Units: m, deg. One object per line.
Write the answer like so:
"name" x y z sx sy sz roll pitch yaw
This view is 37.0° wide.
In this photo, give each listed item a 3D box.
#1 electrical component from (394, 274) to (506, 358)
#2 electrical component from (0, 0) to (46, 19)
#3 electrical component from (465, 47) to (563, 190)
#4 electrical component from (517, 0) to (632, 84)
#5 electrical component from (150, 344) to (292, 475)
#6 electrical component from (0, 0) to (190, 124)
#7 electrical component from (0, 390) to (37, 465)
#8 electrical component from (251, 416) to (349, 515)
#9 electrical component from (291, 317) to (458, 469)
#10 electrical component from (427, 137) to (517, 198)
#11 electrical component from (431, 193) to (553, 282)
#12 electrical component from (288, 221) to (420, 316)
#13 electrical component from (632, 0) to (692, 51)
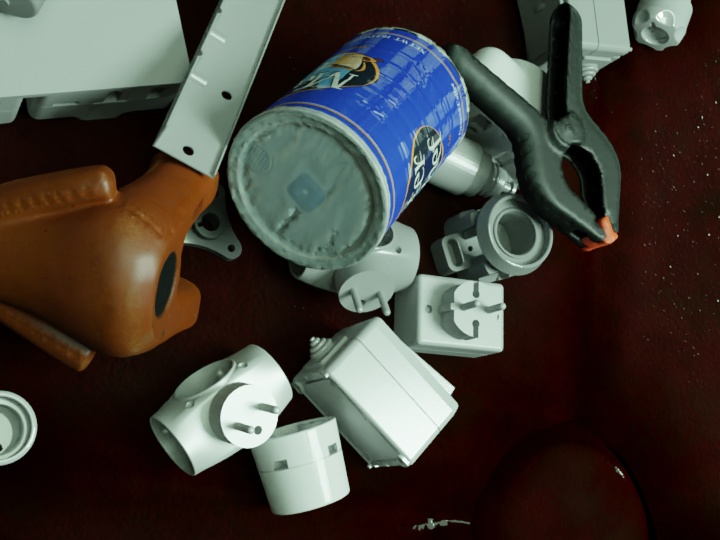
"electrical component" 0.068 0.029 0.716 0.066 0.077 0.047 7 77 -23
"electrical component" -0.183 -0.177 0.596 0.040 0.040 0.078 28 69 -17
"electrical component" 0.107 -0.112 0.776 0.095 0.054 0.059 37 67 -13
"electrical component" 0.159 -0.188 0.812 0.061 0.062 0.096 0 79 -25
"electrical component" -0.075 0.084 0.638 0.077 0.079 0.044 -37 109 -26
"electrical component" -0.206 -0.144 0.637 0.186 0.060 0.105 -10 83 -26
"electrical component" -0.203 0.089 0.597 0.040 0.046 0.040 5 77 -23
"electrical component" -0.036 0.120 0.663 0.055 0.055 0.047 -14 89 -26
"electrical component" 0.007 0.072 0.687 0.096 0.062 0.061 48 65 -8
"electrical component" 0.075 -0.071 0.761 0.078 0.040 0.040 23 71 -18
"electrical component" 0.098 -0.021 0.751 0.078 0.057 0.058 -15 85 -26
"electrical component" 0.000 0.000 0.697 0.077 0.044 0.079 7 40 -23
"electrical component" 0.247 -0.212 0.868 0.043 0.043 0.062 31 67 -16
